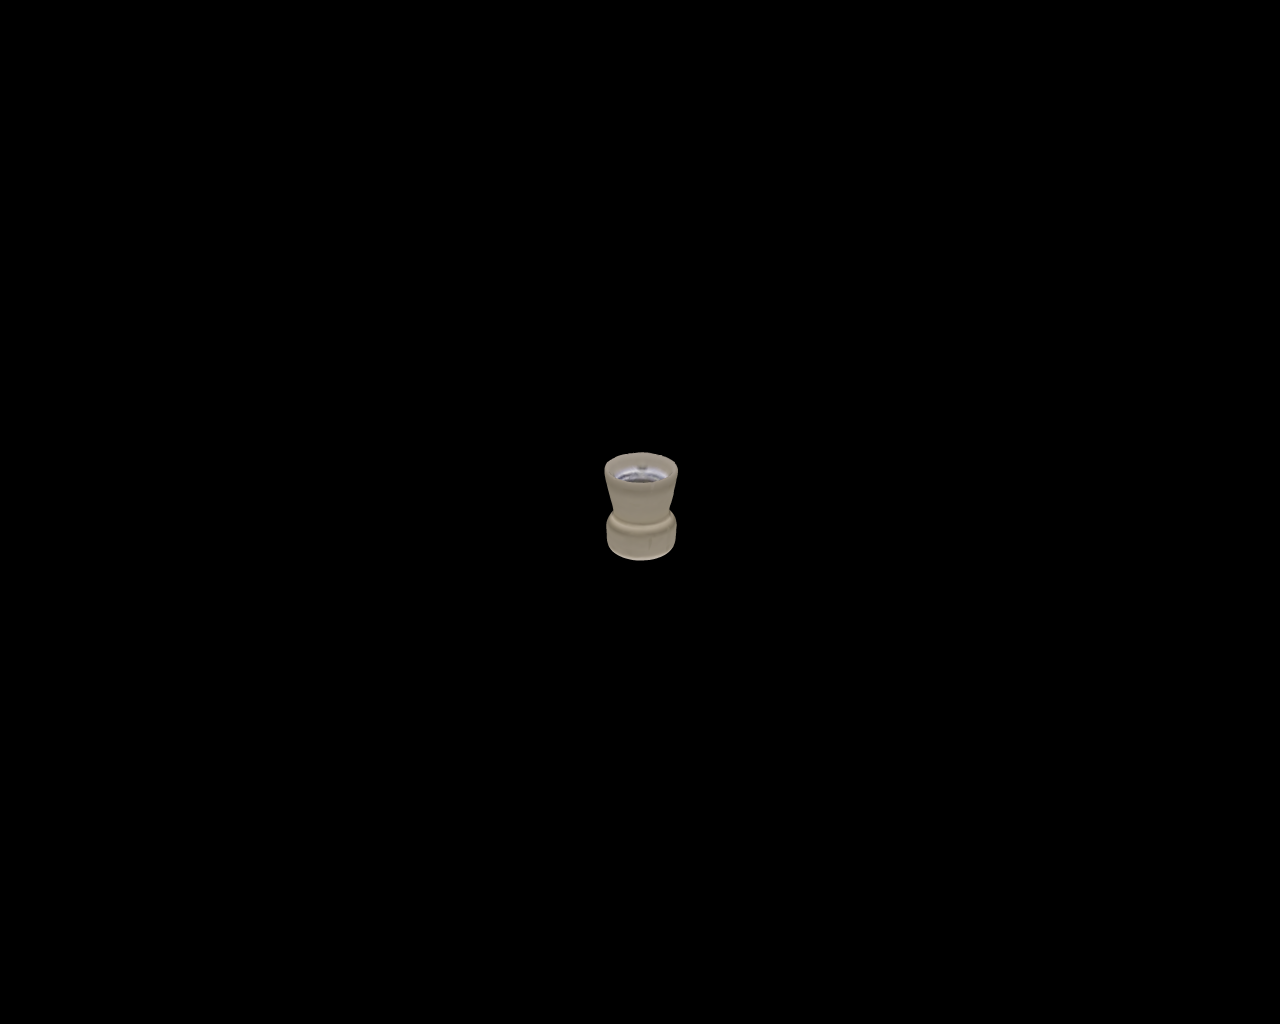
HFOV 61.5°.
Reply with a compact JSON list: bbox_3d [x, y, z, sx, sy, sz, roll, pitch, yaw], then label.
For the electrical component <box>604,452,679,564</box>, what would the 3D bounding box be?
[{"bbox_3d":[0.001,-0.003,0.650,0.045,0.055,0.045,0,27,0],"label":"electrical component"}]
